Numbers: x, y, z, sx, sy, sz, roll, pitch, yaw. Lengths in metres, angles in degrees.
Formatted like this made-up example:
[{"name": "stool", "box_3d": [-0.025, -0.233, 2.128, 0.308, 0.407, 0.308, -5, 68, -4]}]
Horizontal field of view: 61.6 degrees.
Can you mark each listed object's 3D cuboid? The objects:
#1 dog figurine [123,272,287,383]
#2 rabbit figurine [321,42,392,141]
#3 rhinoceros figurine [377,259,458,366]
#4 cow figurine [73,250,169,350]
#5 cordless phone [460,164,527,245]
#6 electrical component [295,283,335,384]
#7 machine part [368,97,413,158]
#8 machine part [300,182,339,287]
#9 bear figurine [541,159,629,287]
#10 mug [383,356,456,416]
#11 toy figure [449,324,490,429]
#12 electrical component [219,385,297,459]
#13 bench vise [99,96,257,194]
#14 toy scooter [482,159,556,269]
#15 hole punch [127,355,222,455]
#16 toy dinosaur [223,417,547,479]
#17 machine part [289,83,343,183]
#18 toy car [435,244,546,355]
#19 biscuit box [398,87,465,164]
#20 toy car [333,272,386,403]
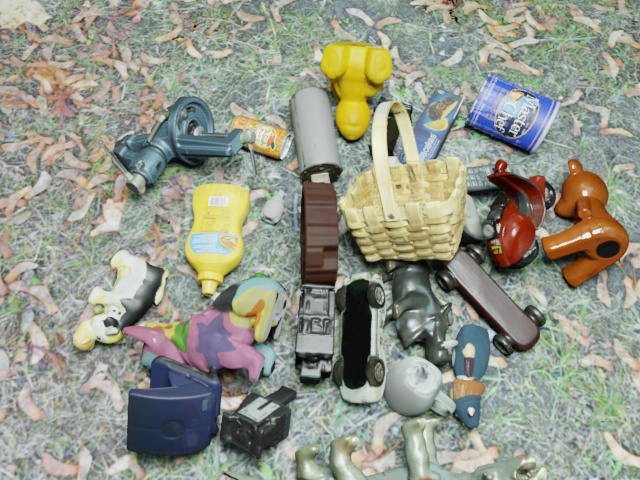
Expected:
[{"name": "dog figurine", "box_3d": [-0.173, 0.130, 0.804, 0.219, 0.108, 0.191, 11, 91, 7]}, {"name": "rabbit figurine", "box_3d": [0.057, -0.276, 0.999, 0.122, 0.173, 0.162, -1, 21, -4]}, {"name": "rhinoceros figurine", "box_3d": [0.156, 0.110, 0.860, 0.112, 0.073, 0.190, -2, 60, -18]}, {"name": "cow figurine", "box_3d": [-0.308, 0.105, 0.842, 0.098, 0.068, 0.167, 22, 67, 1]}, {"name": "cordless phone", "box_3d": [0.288, -0.068, 0.942, 0.184, 0.088, 0.146, -7, 65, -11]}, {"name": "electrical component", "box_3d": [-0.008, 0.145, 0.809, 0.058, 0.114, 0.134, 3, 63, 1]}, {"name": "machine part", "box_3d": [0.131, -0.212, 1.024, 0.084, 0.039, 0.139, 21, 64, 1]}, {"name": "machine part", "box_3d": [-0.002, -0.003, 0.850, 0.056, 0.179, 0.179, 0, 65, -3]}, {"name": "bear figurine", "box_3d": [0.445, -0.039, 0.929, 0.132, 0.120, 0.196, -34, 32, 26]}, {"name": "mug", "box_3d": [0.148, 0.219, 0.786, 0.110, 0.107, 0.081, 38, 71, 16]}, {"name": "toy figure", "box_3d": [0.228, 0.208, 0.820, 0.064, 0.058, 0.154, 30, 61, -28]}, {"name": "electrical component", "box_3d": [-0.081, 0.255, 0.777, 0.075, 0.119, 0.047, 14, 105, 24]}, {"name": "bench vise", "box_3d": [-0.229, -0.166, 0.927, 0.241, 0.128, 0.224, 6, 42, 22]}, {"name": "toy scooter", "box_3d": [0.312, -0.052, 0.874, 0.135, 0.075, 0.184, 41, 67, -24]}, {"name": "hole punch", "box_3d": [-0.201, 0.236, 0.739, 0.116, 0.142, 0.092, 15, 23, 10]}, {"name": "toy dinosaur", "box_3d": [0.087, 0.353, 0.722, 0.405, 0.131, 0.192, -13, 66, -2]}, {"name": "machine part", "box_3d": [-0.009, -0.191, 0.986, 0.079, 0.079, 0.243, -7, 65, -6]}, {"name": "toy car", "box_3d": [0.275, 0.095, 0.879, 0.089, 0.053, 0.202, -40, 77, -10]}, {"name": "biscuit box", "box_3d": [0.202, -0.189, 1.003, 0.059, 0.062, 0.202, 25, 66, 10]}, {"name": "toy car", "box_3d": [0.064, 0.147, 0.829, 0.074, 0.056, 0.201, -11, 65, 32]}]
